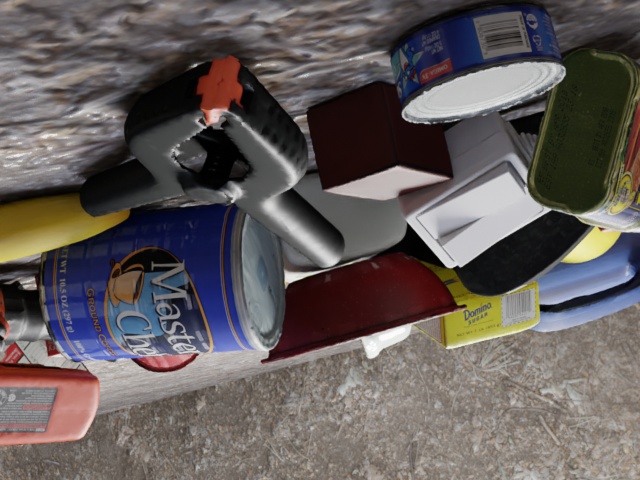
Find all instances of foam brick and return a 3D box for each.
[{"bbox_3d":[0.036,-0.057,0.633,0.053,0.051,0.078,-17,169,29],"label":"foam brick"}]

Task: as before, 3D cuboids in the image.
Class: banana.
[{"bbox_3d":[-0.222,-0.001,0.679,0.198,0.037,0.069,-13,-172,9],"label":"banana"}]

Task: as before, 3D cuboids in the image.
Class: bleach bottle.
[{"bbox_3d":[-0.006,0.001,0.889,0.102,0.068,0.251,-11,172,-12],"label":"bleach bottle"}]

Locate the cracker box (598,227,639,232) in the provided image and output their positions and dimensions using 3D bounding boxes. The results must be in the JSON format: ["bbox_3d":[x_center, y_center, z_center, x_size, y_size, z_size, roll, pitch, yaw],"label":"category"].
[{"bbox_3d":[0.312,-0.071,0.798,0.213,0.072,0.164,-2,155,-47],"label":"cracker box"}]

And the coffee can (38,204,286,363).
[{"bbox_3d":[-0.104,0.029,0.728,0.140,0.103,0.102,-5,172,14],"label":"coffee can"}]

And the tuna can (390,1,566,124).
[{"bbox_3d":[0.080,-0.090,0.548,0.086,0.034,0.086,-12,171,-2],"label":"tuna can"}]

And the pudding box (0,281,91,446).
[{"bbox_3d":[-0.260,0.106,0.920,0.039,0.113,0.090,-20,-157,28],"label":"pudding box"}]

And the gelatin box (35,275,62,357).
[{"bbox_3d":[-0.196,0.056,0.920,0.089,0.073,0.030,-14,170,11],"label":"gelatin box"}]

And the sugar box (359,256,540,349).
[{"bbox_3d":[0.109,0.041,0.952,0.093,0.048,0.176,-12,-160,-20],"label":"sugar box"}]

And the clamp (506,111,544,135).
[{"bbox_3d":[0.102,-0.057,0.760,0.171,0.039,0.120,-10,165,-2],"label":"clamp"}]

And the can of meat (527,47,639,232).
[{"bbox_3d":[0.172,-0.060,0.646,0.058,0.102,0.083,16,-175,33],"label":"can of meat"}]

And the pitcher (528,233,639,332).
[{"bbox_3d":[0.256,0.006,1.030,0.242,0.149,0.145,-14,169,-11],"label":"pitcher"}]

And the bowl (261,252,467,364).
[{"bbox_3d":[0.027,0.047,0.809,0.162,0.055,0.162,-15,176,-1],"label":"bowl"}]

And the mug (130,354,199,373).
[{"bbox_3d":[-0.173,0.078,1.079,0.117,0.093,0.081,22,165,5],"label":"mug"}]

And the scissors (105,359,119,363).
[{"bbox_3d":[-0.258,0.103,1.121,0.016,0.096,0.202,-50,-174,-26],"label":"scissors"}]

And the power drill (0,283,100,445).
[{"bbox_3d":[-0.237,0.083,0.791,0.184,0.057,0.188,4,-163,-40],"label":"power drill"}]

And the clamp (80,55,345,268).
[{"bbox_3d":[-0.047,-0.035,0.578,0.164,0.036,0.210,14,160,-9],"label":"clamp"}]
